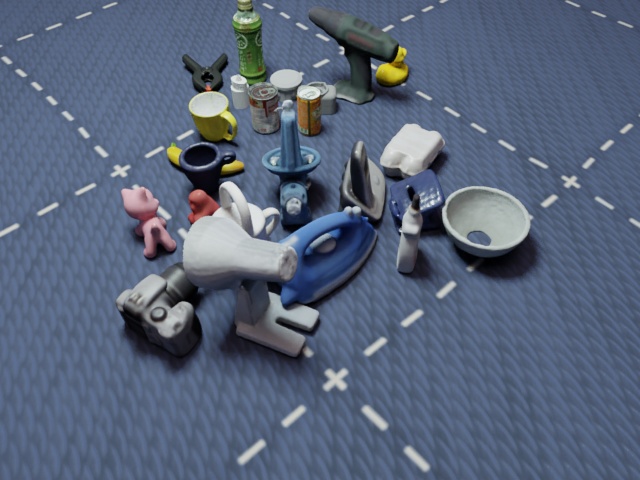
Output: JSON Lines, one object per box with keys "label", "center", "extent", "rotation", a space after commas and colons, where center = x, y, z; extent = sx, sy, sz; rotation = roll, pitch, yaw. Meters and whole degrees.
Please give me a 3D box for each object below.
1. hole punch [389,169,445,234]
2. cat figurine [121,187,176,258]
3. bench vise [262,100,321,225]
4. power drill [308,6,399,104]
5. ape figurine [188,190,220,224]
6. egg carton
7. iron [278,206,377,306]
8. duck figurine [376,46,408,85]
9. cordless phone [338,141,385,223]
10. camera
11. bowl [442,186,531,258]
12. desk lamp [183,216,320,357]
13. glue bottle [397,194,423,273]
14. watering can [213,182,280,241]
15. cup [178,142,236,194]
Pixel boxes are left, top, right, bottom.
{"label": "hole punch", "center": [0.192, -0.078, 1.153], "extent": [0.101, 0.091, 0.108], "rotation": [-8, 50, -6]}
{"label": "cat figurine", "center": [-0.337, -0.048, 1.114], "extent": [0.067, 0.118, 0.127], "rotation": [-24, 53, -19]}
{"label": "bench vise", "center": [-0.044, -0.150, 1.132], "extent": [0.121, 0.220, 0.207], "rotation": [-17, 51, -14]}
{"label": "power drill", "center": [0.076, -0.446, 1.392], "extent": [0.229, 0.208, 0.076], "rotation": [19, 52, 17]}
{"label": "ape figurine", "center": [-0.237, -0.065, 1.145], "extent": [0.076, 0.092, 0.078], "rotation": [3, 49, 3]}
{"label": "egg carton", "center": [0.204, -0.194, 1.267], "extent": [0.107, 0.069, 0.150], "rotation": [25, 54, 20]}
{"label": "iron", "center": [0.010, 0.004, 1.051], "extent": [0.259, 0.141, 0.118], "rotation": [-32, 56, -24]}
{"label": "duck figurine", "center": [0.189, -0.458, 1.483], "extent": [0.077, 0.086, 0.105], "rotation": [34, 58, 26]}
{"label": "cordless phone", "center": [0.088, -0.139, 1.144], "extent": [0.094, 0.185, 0.147], "rotation": [5, 50, 5]}
{"label": "camera", "center": [-0.261, 0.105, 0.994], "extent": [0.142, 0.101, 0.137], "rotation": [25, 54, 21]}
{"label": "bowl", "center": [0.317, -0.023, 1.116], "extent": [0.167, 0.075, 0.167], "rotation": [0, 49, 0]}
{"label": "desk lamp", "center": [-0.109, 0.068, 0.949], "extent": [0.202, 0.214, 0.118], "rotation": [18, 52, 16]}
{"label": "glue bottle", "center": [0.167, -0.019, 1.048], "extent": [0.037, 0.173, 0.078], "rotation": [8, 50, 8]}
{"label": "watering can", "center": [-0.153, -0.018, 1.036], "extent": [0.100, 0.194, 0.173], "rotation": [29, 55, 23]}
{"label": "cup", "center": [-0.233, -0.148, 1.214], "extent": [0.118, 0.095, 0.091], "rotation": [-11, 50, -9]}
